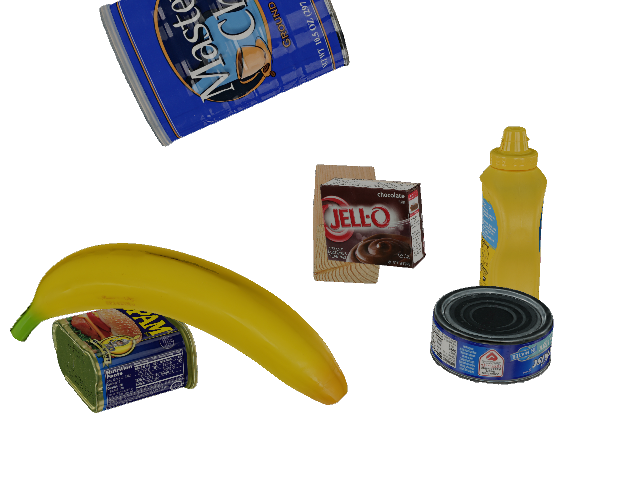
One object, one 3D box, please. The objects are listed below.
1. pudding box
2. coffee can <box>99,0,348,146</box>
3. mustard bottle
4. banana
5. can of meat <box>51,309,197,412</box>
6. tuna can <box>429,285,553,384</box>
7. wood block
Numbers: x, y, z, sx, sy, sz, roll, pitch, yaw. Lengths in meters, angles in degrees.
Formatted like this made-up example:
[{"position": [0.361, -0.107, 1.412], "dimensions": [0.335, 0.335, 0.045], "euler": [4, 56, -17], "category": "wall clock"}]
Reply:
[{"position": [0.058, -0.021, 1.184], "dimensions": [0.114, 0.090, 0.039], "euler": [4, 23, 29], "category": "pudding box"}, {"position": [-0.065, -0.139, 0.727], "dimensions": [0.140, 0.103, 0.103], "euler": [-24, 0, -1], "category": "coffee can"}, {"position": [0.169, -0.006, 0.951], "dimensions": [0.058, 0.192, 0.096], "euler": [-1, 18, 3], "category": "mustard bottle"}, {"position": [-0.077, 0.040, 0.605], "dimensions": [0.198, 0.070, 0.037], "euler": [12, 25, 7], "category": "banana"}, {"position": [-0.159, 0.090, 0.858], "dimensions": [0.083, 0.057, 0.102], "euler": [-14, 25, -30], "category": "can of meat"}, {"position": [0.121, 0.065, 0.754], "dimensions": [0.086, 0.034, 0.086], "euler": [0, 25, 0], "category": "tuna can"}, {"position": [0.036, -0.028, 1.533], "dimensions": [0.091, 0.090, 0.206], "euler": [3, 27, -3], "category": "wood block"}]
